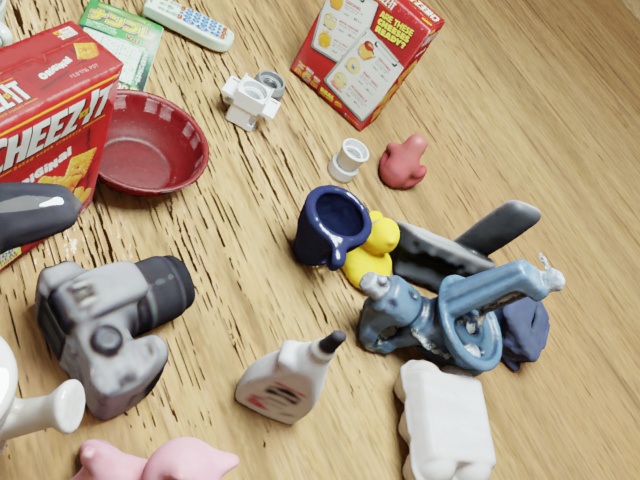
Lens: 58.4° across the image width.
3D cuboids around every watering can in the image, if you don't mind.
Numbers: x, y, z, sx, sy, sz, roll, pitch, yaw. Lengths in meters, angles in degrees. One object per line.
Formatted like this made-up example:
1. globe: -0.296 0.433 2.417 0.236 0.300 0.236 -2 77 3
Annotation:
1. watering can: -0.263 0.106 0.409 0.173 0.193 0.101 -1 58 -32

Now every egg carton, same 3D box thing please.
1. egg carton: 0.141 0.214 0.660 0.107 0.069 0.150 14 51 -22

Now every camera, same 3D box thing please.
1. camera: -0.181 0.071 0.550 0.137 0.100 0.143 -24 71 -41

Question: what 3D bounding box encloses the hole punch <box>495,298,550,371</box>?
1. hole punch: 0.284 0.112 0.809 0.101 0.091 0.109 39 46 0

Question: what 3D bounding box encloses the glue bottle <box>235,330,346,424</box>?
1. glue bottle: -0.020 0.127 0.555 0.078 0.173 0.037 25 47 -13

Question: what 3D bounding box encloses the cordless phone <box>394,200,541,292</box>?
1. cordless phone: 0.193 -0.012 0.783 0.148 0.184 0.094 19 49 -18

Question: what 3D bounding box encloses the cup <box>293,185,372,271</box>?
1. cup: 0.007 0.003 0.720 0.092 0.094 0.117 15 50 -21

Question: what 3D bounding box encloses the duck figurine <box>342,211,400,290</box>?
1. duck figurine: 0.074 0.011 0.761 0.078 0.086 0.104 7 54 -27

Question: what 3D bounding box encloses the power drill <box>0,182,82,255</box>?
1. power drill: -0.311 0.030 0.427 0.230 0.208 0.075 -7 61 -35

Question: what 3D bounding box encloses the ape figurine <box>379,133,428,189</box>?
1. ape figurine: 0.138 -0.130 0.902 0.076 0.092 0.077 -29 75 -42

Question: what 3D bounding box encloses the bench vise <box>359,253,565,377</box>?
1. bench vise: 0.156 0.084 0.663 0.208 0.219 0.121 9 53 -26

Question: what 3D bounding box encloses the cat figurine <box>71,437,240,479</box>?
1. cat figurine: -0.138 0.194 0.472 0.128 0.117 0.067 22 48 -16
